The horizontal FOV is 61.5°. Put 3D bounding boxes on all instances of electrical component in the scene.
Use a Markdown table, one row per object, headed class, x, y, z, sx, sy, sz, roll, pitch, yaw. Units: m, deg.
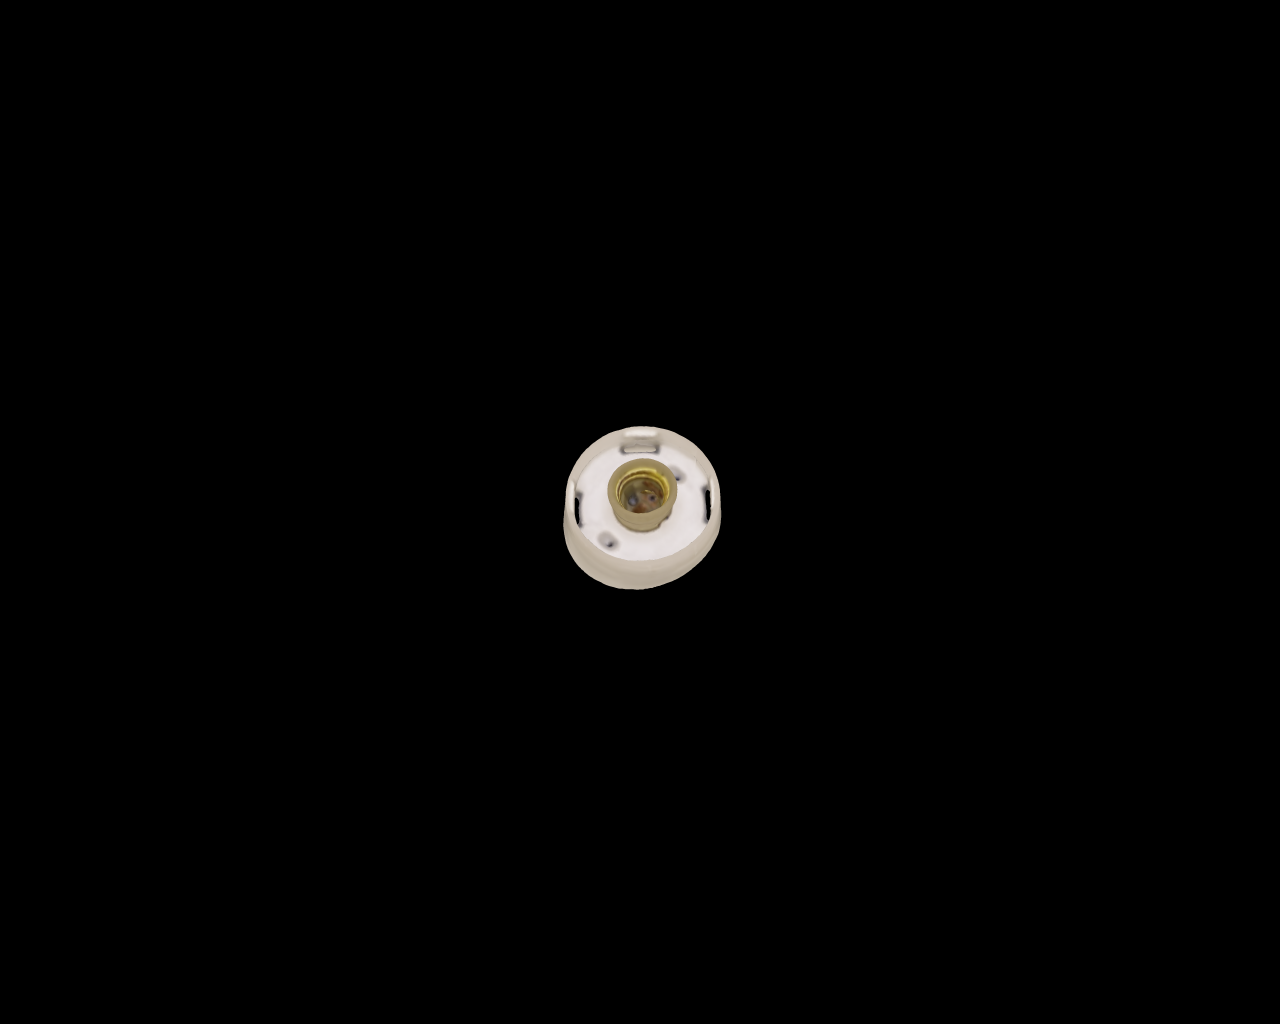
| class | x | y | z | sx | sy | sz | roll | pitch | yaw |
| --- | --- | --- | --- | --- | --- | --- | --- | --- | --- |
| electrical component | 0.001 | -0.003 | 0.650 | 0.099 | 0.099 | 0.064 | 0 | -24 | 0 |
